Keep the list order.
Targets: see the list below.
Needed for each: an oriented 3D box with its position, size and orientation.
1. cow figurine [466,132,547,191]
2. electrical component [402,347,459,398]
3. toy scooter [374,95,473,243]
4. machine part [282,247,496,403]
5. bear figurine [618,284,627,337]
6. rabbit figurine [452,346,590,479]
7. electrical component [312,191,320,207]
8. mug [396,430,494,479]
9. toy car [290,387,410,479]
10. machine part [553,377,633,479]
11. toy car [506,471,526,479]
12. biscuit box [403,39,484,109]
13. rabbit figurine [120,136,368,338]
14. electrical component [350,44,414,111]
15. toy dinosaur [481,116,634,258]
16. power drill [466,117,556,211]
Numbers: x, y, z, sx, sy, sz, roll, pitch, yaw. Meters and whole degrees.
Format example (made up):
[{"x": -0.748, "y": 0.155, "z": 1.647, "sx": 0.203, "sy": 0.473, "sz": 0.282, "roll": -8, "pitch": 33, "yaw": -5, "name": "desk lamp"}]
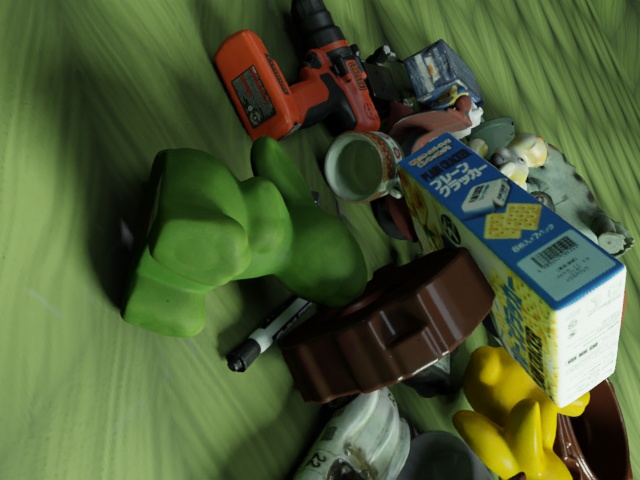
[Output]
[{"x": 0.190, "y": -0.066, "z": 0.650, "sx": 0.068, "sy": 0.167, "sz": 0.098, "roll": 41, "pitch": 45, "yaw": -28, "name": "cow figurine"}, {"x": 0.109, "y": 0.099, "z": 0.573, "sx": 0.074, "sy": 0.048, "sz": 0.119, "roll": 30, "pitch": 51, "yaw": -34, "name": "electrical component"}, {"x": 0.123, "y": -0.094, "z": 0.620, "sx": 0.075, "sy": 0.135, "sz": 0.184, "roll": 16, "pitch": 61, "yaw": -41, "name": "toy scooter"}, {"x": 0.052, "y": 0.065, "z": 0.442, "sx": 0.179, "sy": 0.179, "sz": 0.056, "roll": -31, "pitch": 93, "yaw": -49, "name": "machine part"}, {"x": 0.263, "y": 0.073, "z": 0.668, "sx": 0.120, "sy": 0.196, "sz": 0.132, "roll": 42, "pitch": 68, "yaw": -24, "name": "bear figurine"}, {"x": 0.212, "y": 0.198, "z": 0.545, "sx": 0.162, "sy": 0.122, "sz": 0.173, "roll": 41, "pitch": 38, "yaw": -43, "name": "rabbit figurine"}, {"x": -0.001, "y": -0.002, "z": 0.528, "sx": 0.063, "sy": 0.021, "sz": 0.094, "roll": 32, "pitch": 49, "yaw": -32, "name": "electrical component"}, {"x": 0.121, "y": 0.247, "z": 0.492, "sx": 0.107, "sy": 0.081, "sz": 0.109, "roll": 46, "pitch": 67, "yaw": -32, "name": "mug"}, {"x": 0.017, "y": 0.190, "z": 0.423, "sx": 0.073, "sy": 0.056, "sz": 0.202, "roll": 55, "pitch": 42, "yaw": -10, "name": "toy car"}, {"x": 0.320, "y": 0.233, "z": 0.700, "sx": 0.201, "sy": 0.087, "sz": 0.201, "roll": 28, "pitch": 51, "yaw": -34, "name": "machine part"}, {"x": 0.144, "y": 0.292, "z": 0.445, "sx": 0.089, "sy": 0.053, "sz": 0.202, "roll": 5, "pitch": 102, "yaw": -42, "name": "toy car"}, {"x": 0.184, "y": -0.223, "z": 0.774, "sx": 0.202, "sy": 0.059, "sz": 0.063, "roll": -8, "pitch": 76, "yaw": -62, "name": "biscuit box"}, {"x": -0.049, "y": 0.002, "z": 0.409, "sx": 0.170, "sy": 0.121, "sz": 0.159, "roll": 16, "pitch": 36, "yaw": -24, "name": "rabbit figurine"}, {"x": 0.082, "y": -0.207, "z": 0.704, "sx": 0.078, "sy": 0.045, "sz": 0.102, "roll": 3, "pitch": 68, "yaw": -47, "name": "electrical component"}, {"x": 0.418, "y": -0.080, "z": 0.947, "sx": 0.404, "sy": 0.131, "sz": 0.192, "roll": 57, "pitch": 28, "yaw": -1, "name": "toy dinosaur"}, {"x": 0.275, "y": -0.072, "z": 0.758, "sx": 0.231, "sy": 0.086, "sz": 0.207, "roll": 55, "pitch": 15, "yaw": -58, "name": "power drill"}]
